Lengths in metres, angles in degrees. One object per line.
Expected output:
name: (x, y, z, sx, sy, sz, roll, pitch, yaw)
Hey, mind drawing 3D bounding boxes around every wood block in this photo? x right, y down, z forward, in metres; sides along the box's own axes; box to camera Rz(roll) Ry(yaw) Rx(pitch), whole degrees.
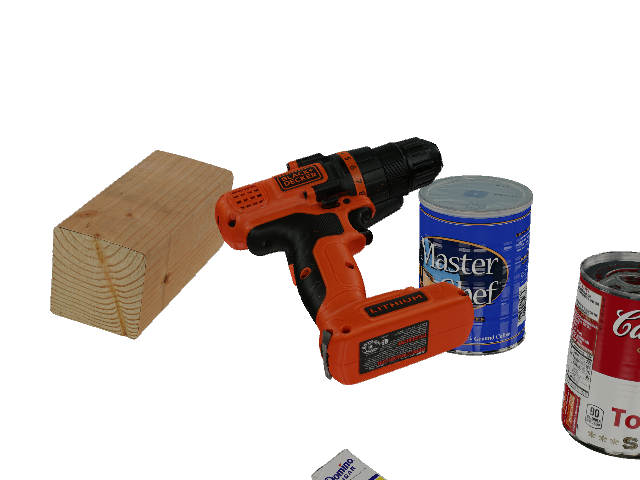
wood block: (-0.165, -0.003, 1.021, 0.090, 0.091, 0.205, 16, 28, 11)

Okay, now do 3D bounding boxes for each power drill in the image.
power drill: (0.035, 0.005, 0.772, 0.184, 0.057, 0.188, -19, 46, -13)

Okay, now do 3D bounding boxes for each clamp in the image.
clamp: (0.021, -0.012, 1.203, 0.120, 0.039, 0.171, -5, 37, 27)

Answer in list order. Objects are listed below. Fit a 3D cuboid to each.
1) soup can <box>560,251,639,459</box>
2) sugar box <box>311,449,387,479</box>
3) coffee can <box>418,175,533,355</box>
soup can: (0.178, 0.065, 0.617, 0.068, 0.102, 0.068, 2, 20, -1)
sugar box: (0.068, 0.243, 0.821, 0.048, 0.093, 0.176, -34, 38, -28)
coffee can: (0.141, 0.021, 0.988, 0.103, 0.140, 0.103, -1, 21, 0)
